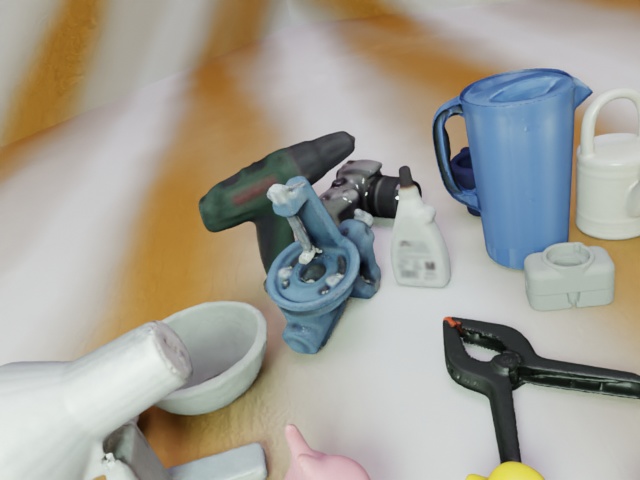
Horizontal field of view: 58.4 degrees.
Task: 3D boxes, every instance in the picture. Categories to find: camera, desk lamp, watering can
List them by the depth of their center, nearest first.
[{"bbox_3d":[-0.166,0.175,0.493,0.203,0.214,0.117,-17,29,-5],"label":"desk lamp"},{"bbox_3d":[0.397,-0.104,0.756,0.101,0.194,0.172,-25,30,-19],"label":"watering can"},{"bbox_3d":[0.086,-0.073,0.939,0.136,0.101,0.143,8,36,35],"label":"camera"}]

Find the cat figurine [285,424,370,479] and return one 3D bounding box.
[{"bbox_3d":[0.003,0.203,0.468,0.067,0.118,0.127,-24,30,-17],"label":"cat figurine"}]

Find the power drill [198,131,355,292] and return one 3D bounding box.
[{"bbox_3d":[-0.043,-0.030,0.808,0.229,0.209,0.075,-17,29,-5],"label":"power drill"}]

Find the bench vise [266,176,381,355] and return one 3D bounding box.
[{"bbox_3d":[-0.005,0.003,0.720,0.121,0.220,0.207,-4,30,18],"label":"bench vise"}]

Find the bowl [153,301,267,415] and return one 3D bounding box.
[{"bbox_3d":[-0.134,0.148,0.672,0.167,0.075,0.167,-11,29,6],"label":"bowl"}]

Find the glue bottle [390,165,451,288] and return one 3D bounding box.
[{"bbox_3d":[0.124,-0.017,0.747,0.078,0.173,0.037,3,33,29],"label":"glue bottle"}]

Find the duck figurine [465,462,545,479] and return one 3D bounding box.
[{"bbox_3d":[0.155,0.206,0.428,0.104,0.086,0.078,3,33,28],"label":"duck figurine"}]

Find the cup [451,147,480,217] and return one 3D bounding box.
[{"bbox_3d":[0.250,-0.092,0.905,0.091,0.095,0.117,-15,29,-1],"label":"cup"}]

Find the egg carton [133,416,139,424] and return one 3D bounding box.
[{"bbox_3d":[-0.264,0.191,0.660,0.107,0.069,0.150,-23,30,-15],"label":"egg carton"}]
